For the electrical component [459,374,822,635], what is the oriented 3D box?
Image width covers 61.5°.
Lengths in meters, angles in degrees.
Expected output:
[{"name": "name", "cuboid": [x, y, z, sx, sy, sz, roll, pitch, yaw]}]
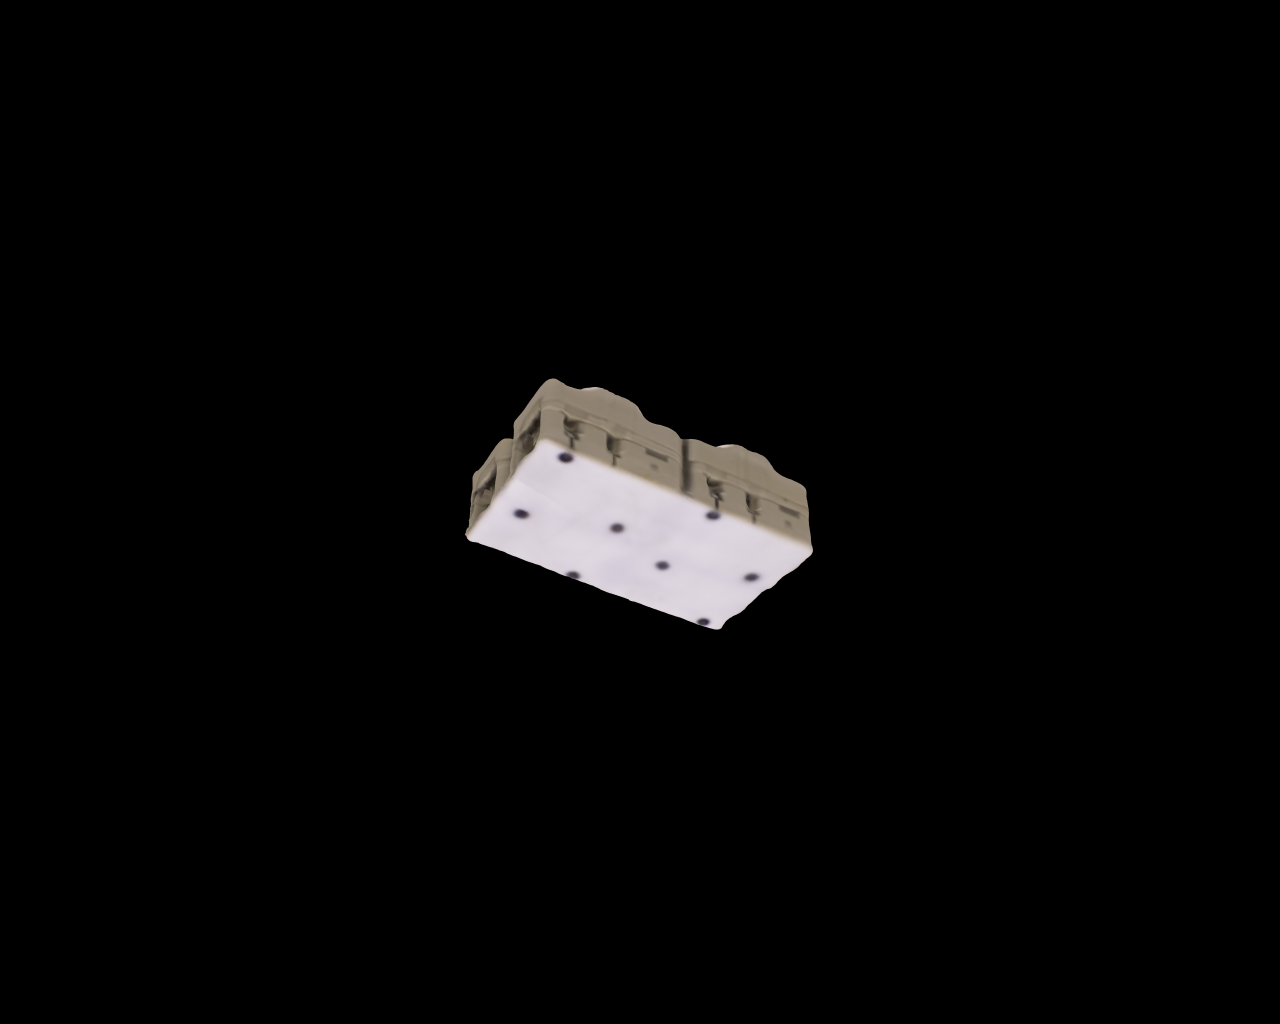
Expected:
[{"name": "electrical component", "cuboid": [0.001, -0.003, 0.650, 0.186, 0.060, 0.105, 21, -45, -24]}]
